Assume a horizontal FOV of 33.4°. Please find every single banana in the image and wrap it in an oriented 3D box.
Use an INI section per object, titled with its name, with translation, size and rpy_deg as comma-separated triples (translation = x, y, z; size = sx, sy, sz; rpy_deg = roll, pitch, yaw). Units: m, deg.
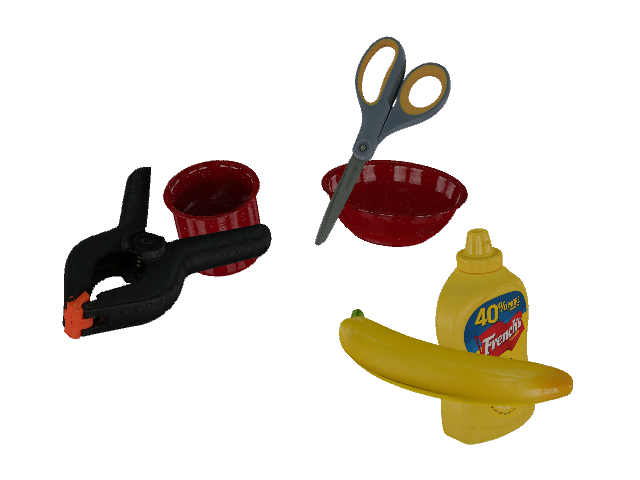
[banana]
translation = 0.083, 0.086, 0.782
size = 0.198, 0.037, 0.069
rpy_deg = 17, 37, 36

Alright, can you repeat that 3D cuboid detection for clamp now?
[clamp]
translation = -0.128, 0.005, 0.745
size = 0.120, 0.039, 0.171
rpy_deg = 27, 37, 25

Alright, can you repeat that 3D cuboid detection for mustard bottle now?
[mustard bottle]
translation = 0.149, 0.082, 0.970
size = 0.096, 0.191, 0.058
rpy_deg = -17, 20, -31

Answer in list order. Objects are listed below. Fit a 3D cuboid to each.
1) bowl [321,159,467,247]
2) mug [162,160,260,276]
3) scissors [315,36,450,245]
[bowl]
translation = 0.079, -0.036, 1.186
size = 0.162, 0.055, 0.162
rpy_deg = 3, 25, -2
[mug]
translation = -0.110, -0.024, 1.051
size = 0.117, 0.081, 0.093
rpy_deg = 28, 51, 34
[scissors]
translation = 0.059, -0.086, 0.960
size = 0.096, 0.202, 0.016
rpy_deg = 8, -11, 12
